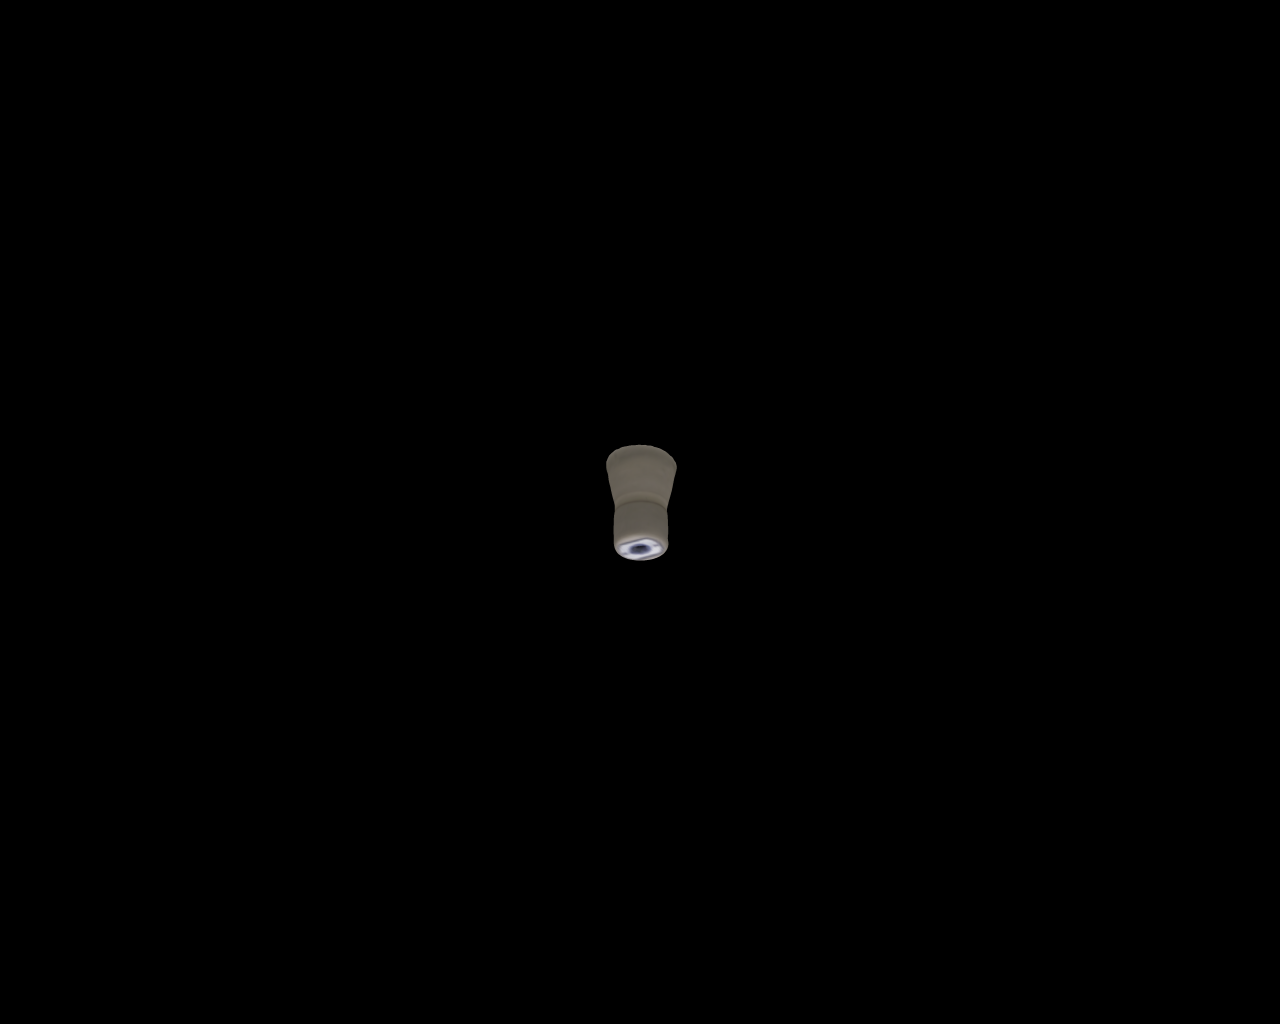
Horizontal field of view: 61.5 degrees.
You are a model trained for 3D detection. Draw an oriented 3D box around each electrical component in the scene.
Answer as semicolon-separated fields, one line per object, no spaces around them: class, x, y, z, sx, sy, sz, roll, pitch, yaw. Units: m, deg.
electrical component;0.001;-0.003;0.650;0.044;0.065;0.044;0;-32;0
